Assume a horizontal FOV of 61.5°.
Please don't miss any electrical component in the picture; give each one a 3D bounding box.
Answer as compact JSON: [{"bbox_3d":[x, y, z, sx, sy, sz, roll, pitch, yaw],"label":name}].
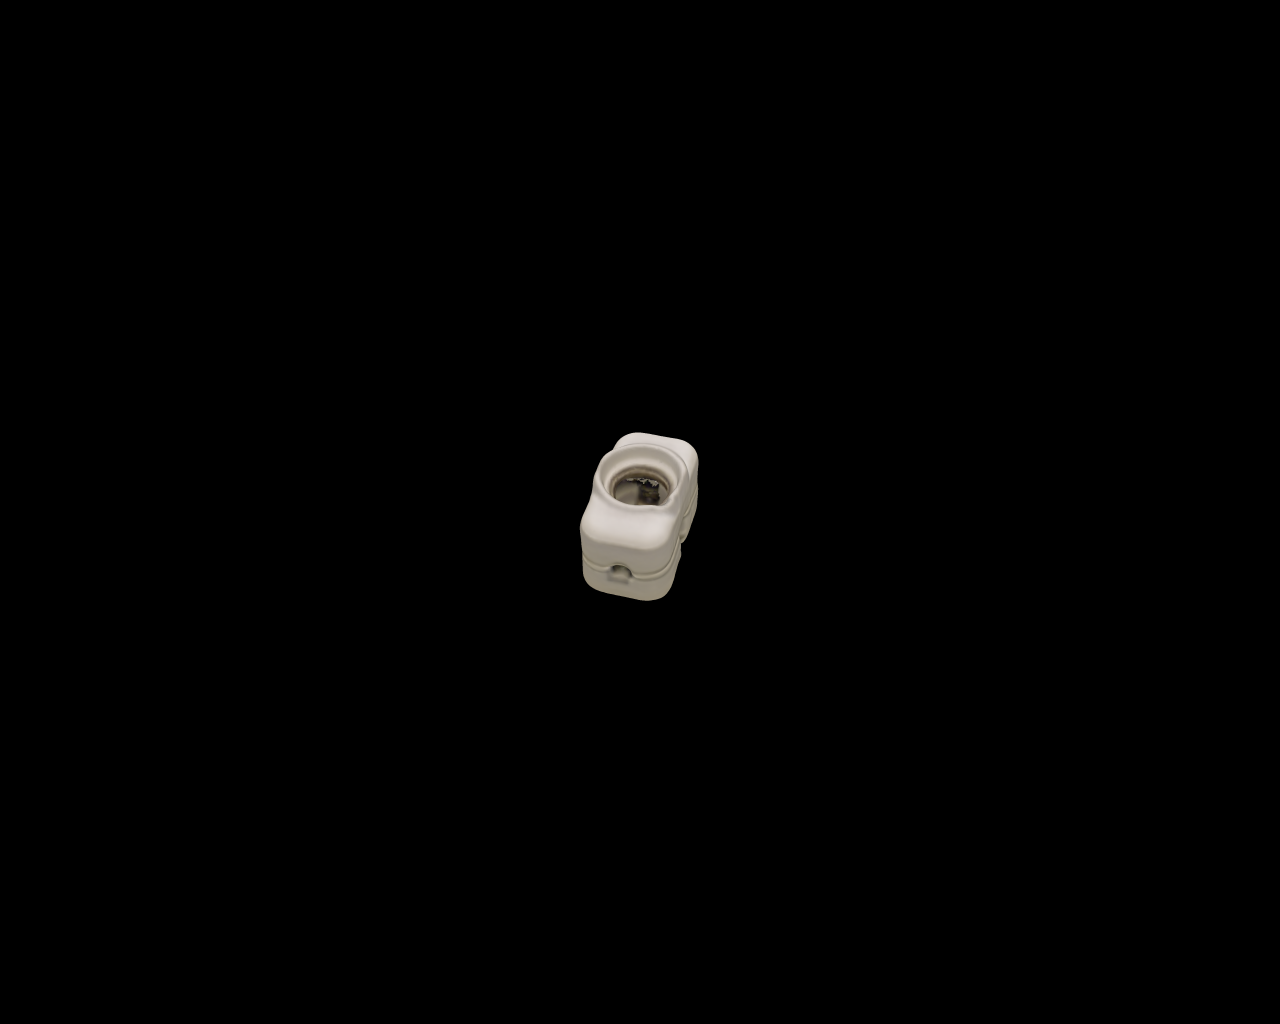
[{"bbox_3d":[0.001,-0.003,0.650,0.054,0.059,0.095,11,47,11],"label":"electrical component"}]
